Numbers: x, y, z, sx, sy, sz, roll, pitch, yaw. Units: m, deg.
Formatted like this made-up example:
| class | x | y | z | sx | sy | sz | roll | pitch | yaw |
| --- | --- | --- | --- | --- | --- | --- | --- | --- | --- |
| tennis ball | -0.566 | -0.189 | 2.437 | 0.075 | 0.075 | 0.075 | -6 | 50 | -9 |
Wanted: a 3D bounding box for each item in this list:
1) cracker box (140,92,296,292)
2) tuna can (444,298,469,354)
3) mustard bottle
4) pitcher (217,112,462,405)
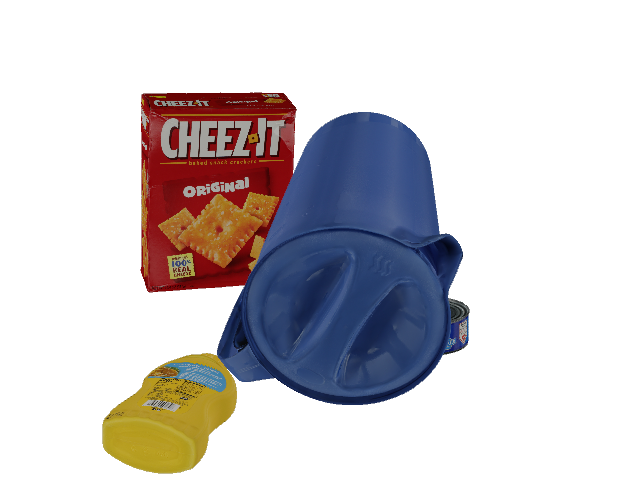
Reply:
| class | x | y | z | sx | sy | sz | roll | pitch | yaw |
| --- | --- | --- | --- | --- | --- | --- | --- | --- | --- |
| cracker box | -0.116 | -0.053 | 1.193 | 0.164 | 0.214 | 0.072 | -3 | 24 | -17 |
| tuna can | 0.098 | 0.081 | 1.013 | 0.086 | 0.034 | 0.086 | -2 | 14 | 0 |
| mustard bottle | -0.137 | 0.161 | 1.069 | 0.096 | 0.058 | 0.191 | 7 | 20 | 13 |
| pitcher | 0.017 | 0.002 | 0.774 | 0.149 | 0.145 | 0.242 | 9 | 28 | 1 |
